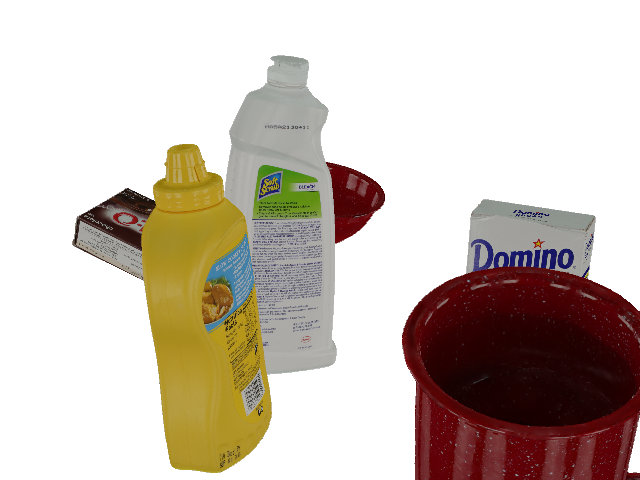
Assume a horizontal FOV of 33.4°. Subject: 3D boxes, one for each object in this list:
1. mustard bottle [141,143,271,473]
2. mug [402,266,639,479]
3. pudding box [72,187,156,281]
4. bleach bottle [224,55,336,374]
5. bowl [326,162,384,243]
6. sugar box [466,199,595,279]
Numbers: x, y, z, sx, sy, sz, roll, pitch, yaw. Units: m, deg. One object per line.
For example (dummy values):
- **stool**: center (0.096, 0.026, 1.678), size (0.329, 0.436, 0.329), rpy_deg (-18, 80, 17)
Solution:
- **mustard bottle**: center (-0.070, 0.036, 0.645), size (0.058, 0.192, 0.096), rpy_deg (2, 21, 19)
- **mug**: center (0.089, 0.071, 0.405), size (0.117, 0.081, 0.093), rpy_deg (5, 36, 11)
- **pudding box**: center (-0.170, -0.002, 1.044), size (0.113, 0.039, 0.089), rpy_deg (23, 28, 14)
- **bleach bottle**: center (-0.028, -0.020, 0.851), size (0.102, 0.251, 0.068), rpy_deg (-3, 21, -25)
- **bowl**: center (-0.008, -0.039, 1.244), size (0.162, 0.055, 0.162), rpy_deg (7, 27, -4)
- **sugar box**: center (0.162, 0.061, 0.855), size (0.093, 0.176, 0.048), rpy_deg (9, 23, 22)
